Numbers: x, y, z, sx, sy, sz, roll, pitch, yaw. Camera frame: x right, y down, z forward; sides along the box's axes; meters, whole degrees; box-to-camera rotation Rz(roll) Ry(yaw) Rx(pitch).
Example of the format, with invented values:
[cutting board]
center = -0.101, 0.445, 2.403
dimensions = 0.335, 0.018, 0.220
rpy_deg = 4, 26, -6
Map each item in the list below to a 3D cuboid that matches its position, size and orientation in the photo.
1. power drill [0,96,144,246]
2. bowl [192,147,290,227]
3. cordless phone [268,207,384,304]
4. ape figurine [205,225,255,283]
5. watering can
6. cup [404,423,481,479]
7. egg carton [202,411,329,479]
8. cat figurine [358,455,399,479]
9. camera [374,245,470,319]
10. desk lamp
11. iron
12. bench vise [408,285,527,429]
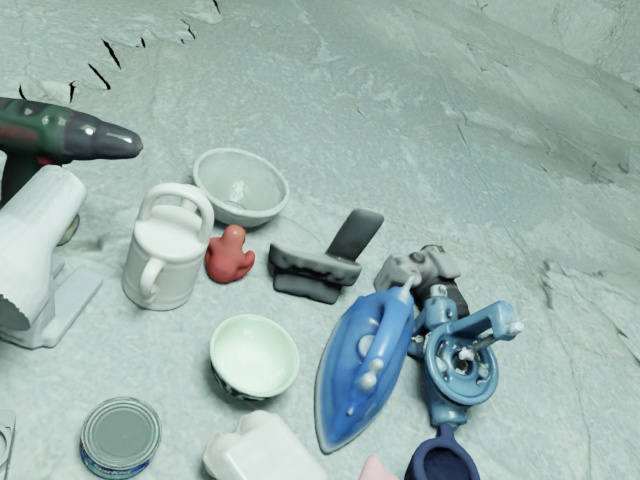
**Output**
[power drill]
center = -0.361, -0.094, 0.758
dimensions = 0.230, 0.208, 0.075
rpy_deg = 18, 41, -13
[bowl]
center = -0.140, -0.076, 0.969
dimensions = 0.168, 0.074, 0.167
rpy_deg = 16, 42, -15
[cordless phone]
center = 0.008, 0.003, 0.886
dimensions = 0.148, 0.185, 0.094
rpy_deg = 12, 43, -19
[ape figurine]
center = -0.135, 0.015, 0.865
dimensions = 0.078, 0.092, 0.076
rpy_deg = 33, 40, 5
[watering can]
center = -0.201, -0.007, 0.770
dimensions = 0.101, 0.194, 0.172
rpy_deg = 7, 45, -24
[cup]
center = 0.141, 0.300, 0.725
dimensions = 0.092, 0.095, 0.118
rpy_deg = 22, 41, -7
[egg carton]
center = -0.059, 0.273, 0.659
dimensions = 0.150, 0.069, 0.107
rpy_deg = 45, 43, 18
[cat figurine]
center = 0.059, 0.318, 0.643
dimensions = 0.067, 0.117, 0.128
rpy_deg = 23, 41, -6
[camera]
center = 0.189, 0.083, 0.972
dimensions = 0.144, 0.100, 0.136
rpy_deg = -3, 49, -31
[desk lamp]
center = -0.331, 0.030, 0.644
dimensions = 0.118, 0.213, 0.203
rpy_deg = 25, 40, -4
[iron]
center = 0.074, 0.161, 0.795
dimensions = 0.118, 0.141, 0.258
rpy_deg = 29, 40, 1
[bench vise]
center = 0.197, 0.137, 0.829
dimensions = 0.122, 0.219, 0.207
rpy_deg = -3, 49, -32
